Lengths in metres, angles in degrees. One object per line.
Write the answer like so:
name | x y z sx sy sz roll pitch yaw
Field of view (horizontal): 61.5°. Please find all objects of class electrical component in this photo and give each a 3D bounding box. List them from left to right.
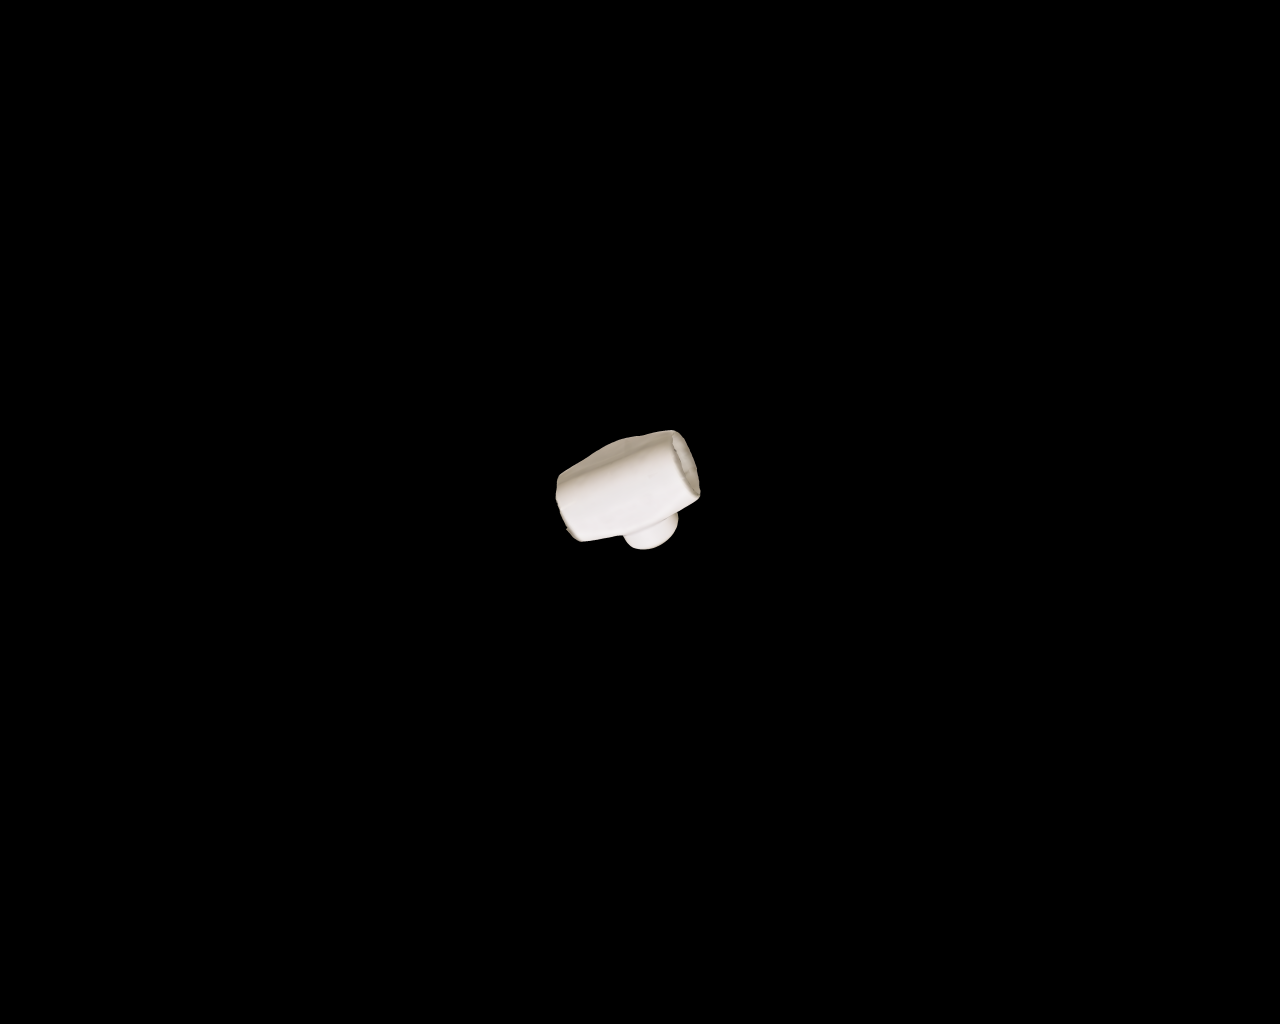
electrical component | 0.001 -0.003 0.650 0.077 0.079 0.044 -21 34 15
